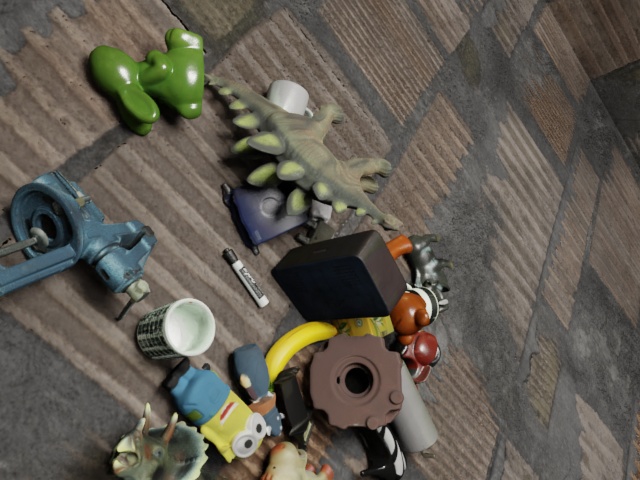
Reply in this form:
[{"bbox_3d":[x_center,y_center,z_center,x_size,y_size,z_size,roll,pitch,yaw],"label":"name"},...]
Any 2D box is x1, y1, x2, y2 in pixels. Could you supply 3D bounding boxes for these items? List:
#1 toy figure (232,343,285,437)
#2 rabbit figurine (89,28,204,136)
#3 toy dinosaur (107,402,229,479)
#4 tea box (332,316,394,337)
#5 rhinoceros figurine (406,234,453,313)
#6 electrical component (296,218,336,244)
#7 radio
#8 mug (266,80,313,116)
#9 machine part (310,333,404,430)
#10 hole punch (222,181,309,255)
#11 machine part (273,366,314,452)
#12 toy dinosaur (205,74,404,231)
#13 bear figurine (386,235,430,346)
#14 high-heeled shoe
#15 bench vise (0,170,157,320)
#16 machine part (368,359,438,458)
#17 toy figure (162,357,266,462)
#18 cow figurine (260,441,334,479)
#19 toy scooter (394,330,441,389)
[{"bbox_3d":[-0.101,0.248,0.880,0.064,0.058,0.154,-18,94,-38],"label":"toy figure"},{"bbox_3d":[-0.281,-0.251,0.865,0.170,0.121,0.159,1,82,-23],"label":"rabbit figurine"},{"bbox_3d":[-0.162,0.389,0.744,0.404,0.131,0.192,50,50,-26],"label":"toy dinosaur"},{"bbox_3d":[0.067,0.113,1.048,0.068,0.098,0.169,-13,83,-44],"label":"tea box"},{"bbox_3d":[0.252,0.076,1.244,0.112,0.073,0.190,-23,92,-45],"label":"rhinoceros figurine"},{"bbox_3d":[-0.002,-0.003,1.065,0.094,0.021,0.063,33,74,-31],"label":"electrical component"},{"bbox_3d":[0.032,0.069,0.940,0.073,0.230,0.131,-47,112,-37],"label":"radio"},{"bbox_3d":[-0.066,-0.242,1.063,0.109,0.081,0.107,30,69,-38],"label":"mug"},{"bbox_3d":[0.064,0.247,0.946,0.056,0.179,0.179,57,30,-70],"label":"machine part"},{"bbox_3d":[-0.095,-0.057,0.966,0.116,0.092,0.142,-29,100,-40],"label":"hole punch"},{"bbox_3d":[-0.040,0.281,0.911,0.084,0.039,0.138,-55,132,-65],"label":"machine part"},{"bbox_3d":[-0.042,-0.163,0.927,0.198,0.105,0.472,-31,65,-36],"label":"toy dinosaur"},{"bbox_3d":[0.166,0.102,1.088,0.132,0.120,0.196,-19,56,-36],"label":"bear figurine"},{"bbox_3d":[0.110,0.338,1.030,0.145,0.086,0.248,9,72,-48],"label":"high-heeled shoe"},{"bbox_3d":[-0.335,0.016,0.686,0.223,0.129,0.240,58,29,-2],"label":"bench vise"},{"bbox_3d":[0.160,0.317,1.037,0.079,0.079,0.243,-35,102,-43],"label":"machine part"},{"bbox_3d":[-0.157,0.254,0.811,0.180,0.089,0.082,44,79,-10],"label":"toy figure"},{"bbox_3d":[-0.033,0.419,0.870,0.127,0.085,0.194,-24,93,-50],"label":"cow figurine"},{"bbox_3d":[0.179,0.250,1.121,0.135,0.075,0.184,46,55,-22],"label":"toy scooter"}]
